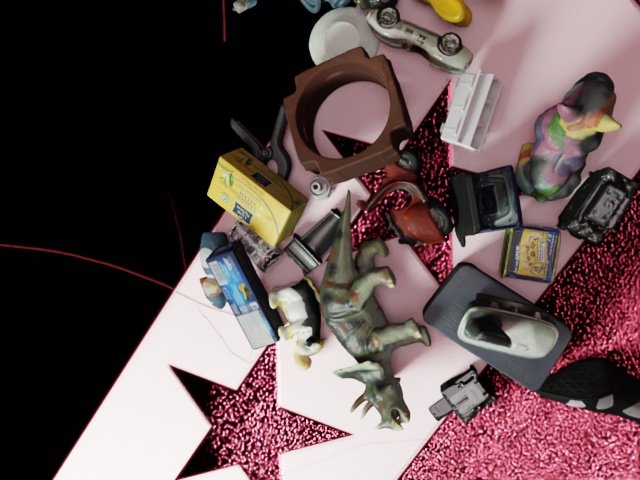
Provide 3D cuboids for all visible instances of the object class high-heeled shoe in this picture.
[{"bbox_3d":[0.512,0.283,0.923,0.249,0.086,0.145,-10,124,30],"label":"high-heeled shoe"}]

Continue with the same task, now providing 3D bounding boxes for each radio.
[{"bbox_3d":[0.307,0.144,0.940,0.230,0.073,0.131,33,98,6],"label":"radio"}]

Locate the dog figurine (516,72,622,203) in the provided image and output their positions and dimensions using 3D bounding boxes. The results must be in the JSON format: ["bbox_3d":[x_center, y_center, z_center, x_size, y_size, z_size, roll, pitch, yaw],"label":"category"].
[{"bbox_3d":[0.383,-0.152,0.831,0.109,0.219,0.191,25,98,12],"label":"dog figurine"}]

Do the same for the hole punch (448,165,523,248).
[{"bbox_3d":[0.277,-0.064,0.914,0.092,0.116,0.142,-12,89,-6],"label":"hole punch"}]

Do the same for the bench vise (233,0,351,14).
[{"bbox_3d":[-0.058,-0.486,0.942,0.241,0.129,0.223,-33,105,-6],"label":"bench vise"}]

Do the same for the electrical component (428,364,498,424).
[{"bbox_3d":[0.251,0.288,0.973,0.119,0.048,0.075,-35,85,10],"label":"electrical component"}]

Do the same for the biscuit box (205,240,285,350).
[{"bbox_3d":[-0.138,0.102,1.007,0.059,0.063,0.202,-21,106,14],"label":"biscuit box"}]

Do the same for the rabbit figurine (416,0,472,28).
[{"bbox_3d":[0.230,-0.448,0.913,0.173,0.122,0.162,-6,102,26],"label":"rabbit figurine"}]

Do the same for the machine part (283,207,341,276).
[{"bbox_3d":[-0.002,-0.003,1.012,0.139,0.039,0.084,-43,78,12],"label":"machine part"}]

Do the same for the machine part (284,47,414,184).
[{"bbox_3d":[0.050,-0.214,0.942,0.201,0.087,0.201,-20,74,18],"label":"machine part"}]

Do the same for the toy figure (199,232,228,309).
[{"bbox_3d":[-0.206,0.061,1.050,0.058,0.064,0.154,-3,94,-33],"label":"toy figure"}]

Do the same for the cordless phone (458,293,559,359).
[{"bbox_3d":[0.291,0.141,0.812,0.147,0.184,0.088,13,91,9],"label":"cordless phone"}]

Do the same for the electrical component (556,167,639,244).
[{"bbox_3d":[0.446,-0.056,0.866,0.058,0.134,0.115,30,97,8],"label":"electrical component"}]

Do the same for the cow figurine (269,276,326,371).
[{"bbox_3d":[-0.029,0.157,1.015,0.098,0.068,0.167,-20,90,7],"label":"cow figurine"}]

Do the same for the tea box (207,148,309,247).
[{"bbox_3d":[-0.116,-0.080,0.992,0.170,0.068,0.098,36,128,12],"label":"tea box"}]

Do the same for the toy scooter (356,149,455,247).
[{"bbox_3d":[0.145,-0.059,0.959,0.135,0.075,0.184,-30,84,11],"label":"toy scooter"}]

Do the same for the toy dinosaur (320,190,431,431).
[{"bbox_3d":[0.069,0.130,0.969,0.192,0.131,0.404,-27,83,11],"label":"toy dinosaur"}]

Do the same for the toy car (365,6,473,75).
[{"bbox_3d":[0.169,-0.346,0.934,0.202,0.073,0.056,26,98,7],"label":"toy car"}]

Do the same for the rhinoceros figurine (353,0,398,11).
[{"bbox_3d":[0.107,-0.491,0.925,0.073,0.112,0.190,10,111,39],"label":"rhinoceros figurine"}]
